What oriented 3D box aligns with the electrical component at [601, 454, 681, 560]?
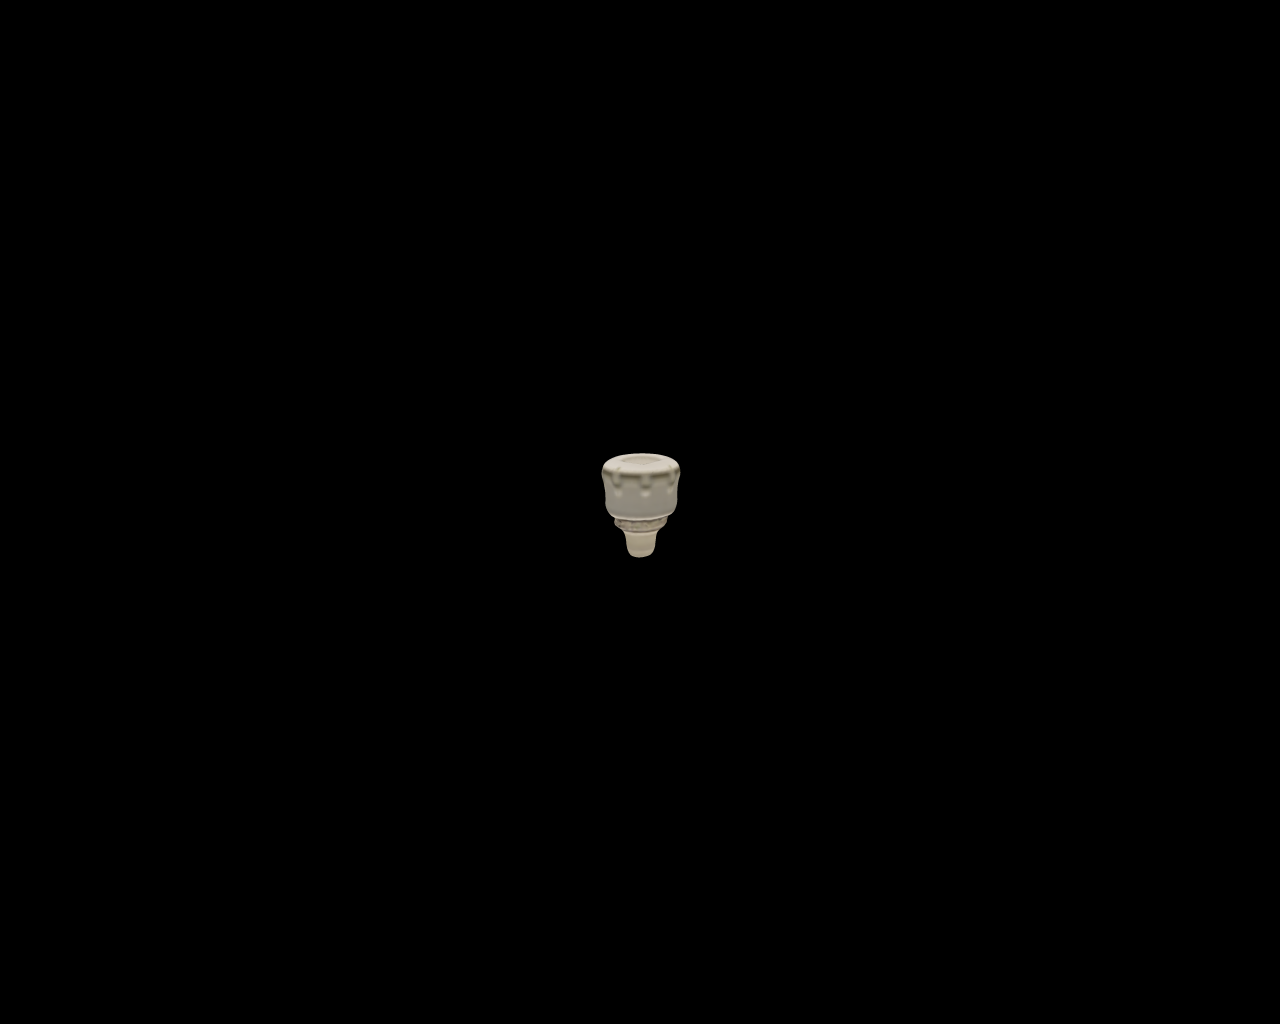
[{"bbox_3d":[0.001,-0.003,0.650,0.048,0.062,0.048,0,13,0],"label":"electrical component"}]
